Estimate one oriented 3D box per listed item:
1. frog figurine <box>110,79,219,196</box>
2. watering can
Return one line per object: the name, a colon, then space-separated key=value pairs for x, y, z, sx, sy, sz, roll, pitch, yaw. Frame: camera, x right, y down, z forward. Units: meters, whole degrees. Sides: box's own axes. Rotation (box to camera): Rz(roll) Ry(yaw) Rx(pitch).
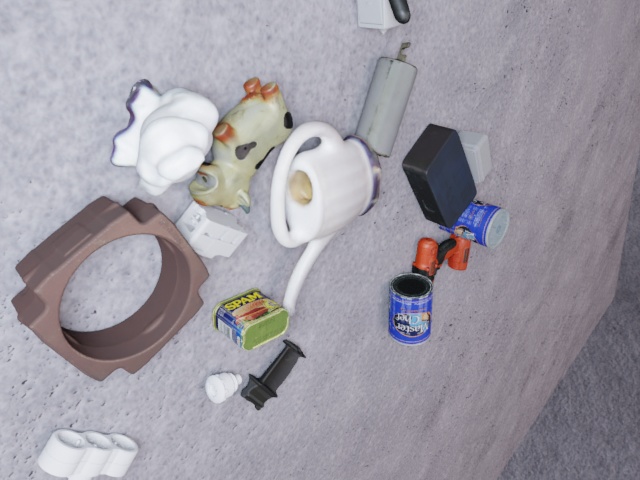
frog figurine: x=-0.170 y=-0.116 z=0.623 sx=0.138 sy=0.161 sz=0.120 roll=-55 pitch=140 yaw=-11
watering can: x=0.003 y=-0.045 z=0.892 sx=0.227 sy=0.105 sz=0.340 roll=-26 pitch=129 yaw=-39
